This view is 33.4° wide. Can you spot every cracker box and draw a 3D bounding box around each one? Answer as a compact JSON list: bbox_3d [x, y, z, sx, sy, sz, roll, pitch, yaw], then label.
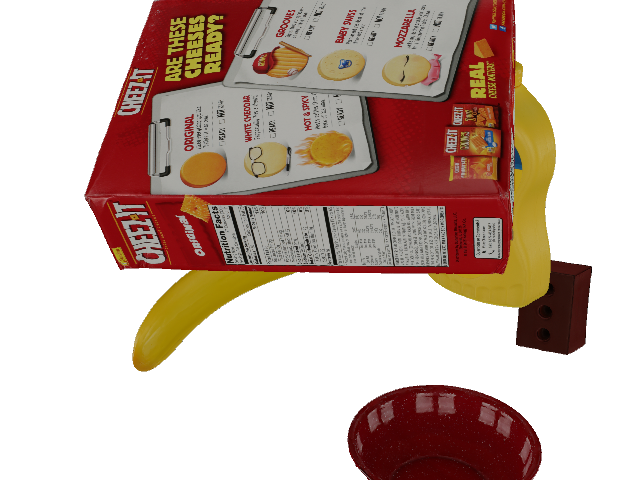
[{"bbox_3d":[-0.001,-0.061,0.590,0.214,0.164,0.072,0,-41,11],"label":"cracker box"}]

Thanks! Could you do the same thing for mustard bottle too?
[{"bbox_3d":[0.122,-0.052,0.767,0.058,0.192,0.096,-22,31,-39],"label":"mustard bottle"}]

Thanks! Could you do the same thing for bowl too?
[{"bbox_3d":[0.103,0.190,0.904,0.162,0.055,0.162,0,28,0],"label":"bowl"}]

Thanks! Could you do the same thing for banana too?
[{"bbox_3d":[-0.075,0.042,0.828,0.198,0.069,0.037,-27,35,10],"label":"banana"}]

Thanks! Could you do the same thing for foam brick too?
[{"bbox_3d":[0.218,0.061,0.995,0.053,0.078,0.051,9,14,31],"label":"foam brick"}]
